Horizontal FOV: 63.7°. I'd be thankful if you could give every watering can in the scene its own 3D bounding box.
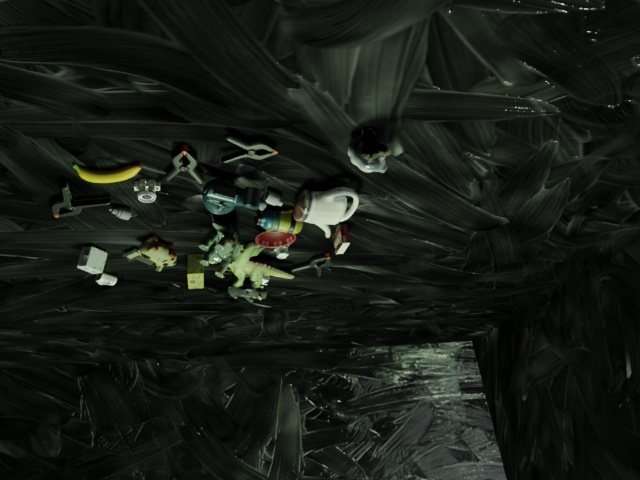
[{"bbox_3d":[0.006,-0.095,1.879,0.224,0.106,0.340,5,150,-20],"label":"watering can"}]

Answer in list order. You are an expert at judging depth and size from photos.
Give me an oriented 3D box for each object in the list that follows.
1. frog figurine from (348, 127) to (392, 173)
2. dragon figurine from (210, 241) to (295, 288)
[{"bbox_3d":[0.148,-0.254,1.592,0.138,0.124,0.157,27,162,6],"label":"frog figurine"},{"bbox_3d":[-0.284,0.094,2.203,0.410,0.125,0.237,1,144,-18],"label":"dragon figurine"}]
